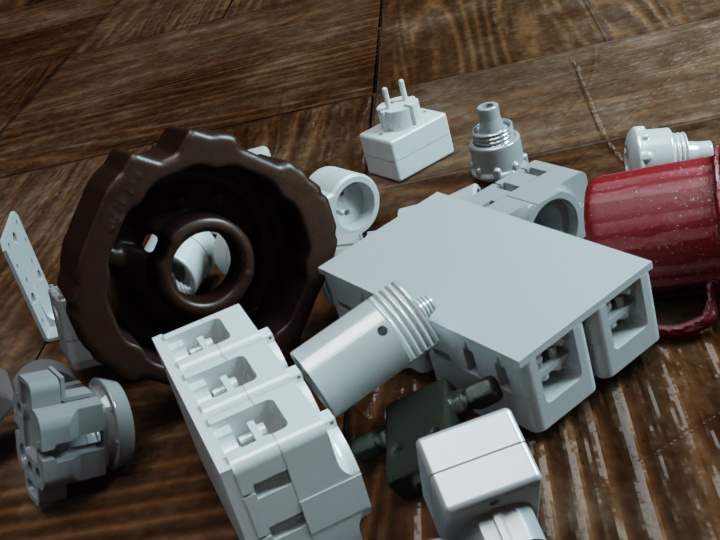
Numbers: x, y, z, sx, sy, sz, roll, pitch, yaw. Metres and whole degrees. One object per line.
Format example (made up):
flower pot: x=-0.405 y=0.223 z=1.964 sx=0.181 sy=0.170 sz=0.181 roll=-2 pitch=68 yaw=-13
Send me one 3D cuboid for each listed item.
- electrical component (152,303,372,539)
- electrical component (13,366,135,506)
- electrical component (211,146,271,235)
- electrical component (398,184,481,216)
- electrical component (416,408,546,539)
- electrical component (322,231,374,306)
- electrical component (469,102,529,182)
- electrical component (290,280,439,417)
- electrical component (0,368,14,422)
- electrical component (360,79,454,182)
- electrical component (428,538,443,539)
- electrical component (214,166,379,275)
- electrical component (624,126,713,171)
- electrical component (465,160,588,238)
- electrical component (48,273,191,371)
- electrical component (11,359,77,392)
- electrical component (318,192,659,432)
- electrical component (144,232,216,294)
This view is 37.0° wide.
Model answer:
electrical component: x=-0.052 y=0.090 z=0.573 sx=0.062 sy=0.089 sz=0.150 roll=-23 pitch=28 yaw=-13
electrical component: x=-0.172 y=0.097 z=0.650 sx=0.057 sy=0.078 sz=0.058 roll=-9 pitch=18 yaw=-33
electrical component: x=-0.117 y=-0.066 z=0.941 sx=0.089 sy=0.050 sz=0.055 roll=-15 pitch=27 yaw=2
electrical component: x=0.061 y=-0.036 z=0.803 sx=0.065 sy=0.044 sz=0.044 roll=-13 pitch=27 yaw=16
electrical component: x=0.062 y=0.117 z=0.500 sx=0.047 sy=0.065 sz=0.076 roll=-19 pitch=56 yaw=-6
electrical component: x=0.000 y=0.000 z=0.764 sx=0.066 sy=0.048 sz=0.055 roll=-6 pitch=21 yaw=19
electrical component: x=0.110 y=-0.106 z=0.883 sx=0.048 sy=0.062 sz=0.048 roll=-12 pitch=28 yaw=7
electrical component: x=0.007 y=0.040 z=0.592 sx=0.081 sy=0.043 sz=0.043 roll=-35 pitch=31 yaw=-10
electrical component: x=-0.278 y=0.087 z=0.684 sx=0.083 sy=0.076 sz=0.047 roll=-49 pitch=32 yaw=-1
electrical component: x=0.037 y=-0.129 z=0.948 sx=0.066 sy=0.076 sz=0.047 roll=-31 pitch=31 yaw=-26
electrical component: x=0.004 y=0.148 z=0.485 sx=0.077 sy=0.044 sz=0.079 roll=-25 pitch=28 yaw=-16
electrical component: x=-0.058 y=-0.038 z=0.857 sx=0.138 sy=0.052 sz=0.074 roll=-32 pitch=31 yaw=-28
electrical component: x=0.230 y=-0.085 z=0.802 sx=0.062 sy=0.048 sz=0.048 roll=-5 pitch=29 yaw=6
electrical component: x=0.118 y=-0.034 z=0.758 sx=0.089 sy=0.050 sz=0.056 roll=-30 pitch=30 yaw=-25
electrical component: x=-0.165 y=0.034 z=0.764 sx=0.096 sy=0.061 sz=0.062 roll=-14 pitch=12 yaw=-20
electrical component: x=-0.204 y=0.088 z=0.707 sx=0.045 sy=0.045 sz=0.055 roll=-25 pitch=28 yaw=-16
electrical component: x=0.075 y=0.022 z=0.660 sx=0.105 sy=0.060 sz=0.186 roll=-33 pitch=33 yaw=-24
electrical component: x=-0.144 y=-0.006 z=0.842 sx=0.055 sy=0.055 sz=0.047 roll=-6 pitch=33 yaw=18
